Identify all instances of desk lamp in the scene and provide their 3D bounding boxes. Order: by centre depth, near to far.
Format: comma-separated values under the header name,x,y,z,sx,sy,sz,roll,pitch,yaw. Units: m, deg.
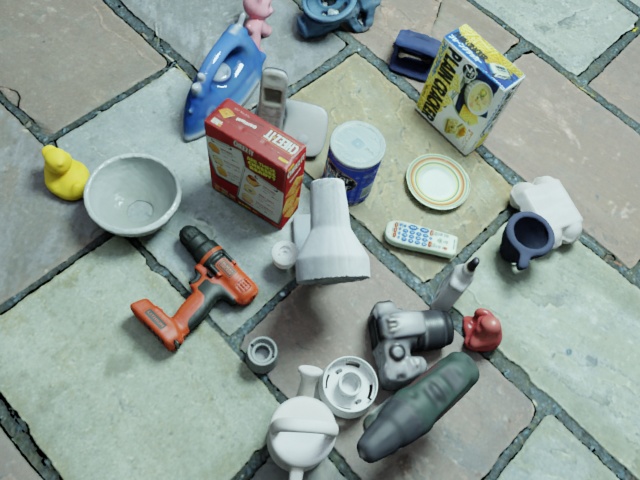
name,x,y,z,sx,sy,sz,roll,pitch,yaw
desk lamp,0.009,0.003,0.968,0.118,0.213,0.203,-3,65,-8

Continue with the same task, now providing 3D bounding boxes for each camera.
name,x,y,z,sx,sy,sz,roll,pitch,yaw
camera,0.161,0.170,0.972,0.137,0.101,0.143,-5,65,-10

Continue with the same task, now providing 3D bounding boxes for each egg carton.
name,x,y,z,sx,sy,sz,roll,pitch,yaw
egg carton,0.446,-0.054,1.132,0.107,0.069,0.150,-18,68,-15

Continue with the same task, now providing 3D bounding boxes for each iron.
name,x,y,z,sx,sy,sz,roll,pitch,yaw
iron,-0.205,-0.327,1.138,0.118,0.141,0.258,25,64,5

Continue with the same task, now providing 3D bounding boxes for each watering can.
name,x,y,z,sx,sy,sz,roll,pitch,yaw
watering can,-0.028,0.276,0.845,0.101,0.194,0.172,-11,66,-12

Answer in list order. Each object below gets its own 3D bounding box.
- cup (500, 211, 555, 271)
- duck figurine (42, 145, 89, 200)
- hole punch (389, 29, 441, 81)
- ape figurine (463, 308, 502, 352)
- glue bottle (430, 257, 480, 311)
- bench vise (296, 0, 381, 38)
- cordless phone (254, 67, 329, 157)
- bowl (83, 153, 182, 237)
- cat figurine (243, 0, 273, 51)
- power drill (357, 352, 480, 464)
name,x,y,z,sx,sy,sz,roll,pitch,yaw
cup,0.376,0.017,1.075,0.091,0.095,0.118,20,64,3
duck figurine,-0.467,-0.128,1.041,0.078,0.086,0.104,-37,74,-21
hole punch,0.214,-0.425,1.267,0.108,0.091,0.101,19,64,2
ape figurine,0.288,0.156,1.000,0.076,0.092,0.078,41,67,12
glue bottle,0.240,0.070,0.989,0.037,0.173,0.078,30,65,8
bench vise,0.050,-0.548,1.232,0.208,0.220,0.121,-35,73,-21
cordless phone,-0.053,-0.247,1.095,0.147,0.185,0.094,7,64,-4
bowl,-0.333,-0.070,1.037,0.167,0.075,0.167,3,64,-6
cat figurine,-0.140,-0.484,1.234,0.067,0.118,0.128,14,64,0
power drill,0.133,0.263,0.864,0.230,0.208,0.075,-35,73,-20
